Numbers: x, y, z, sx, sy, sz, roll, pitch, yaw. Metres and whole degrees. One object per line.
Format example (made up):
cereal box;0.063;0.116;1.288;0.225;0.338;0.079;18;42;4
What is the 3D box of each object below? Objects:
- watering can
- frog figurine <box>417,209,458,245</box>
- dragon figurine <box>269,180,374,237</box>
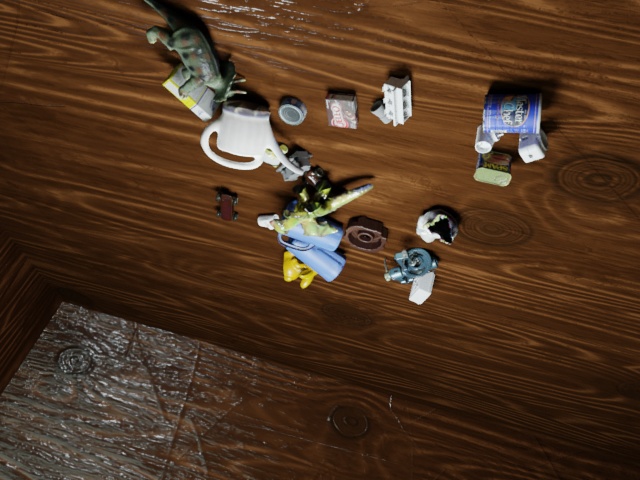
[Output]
watering can;-0.208;-0.332;1.672;0.347;0.106;0.220;9;112;-9
frog figurine;0.413;-0.048;1.836;0.137;0.122;0.160;12;-178;-2
dragon figurine;0.006;-0.094;1.863;0.410;0.125;0.238;-8;148;9
